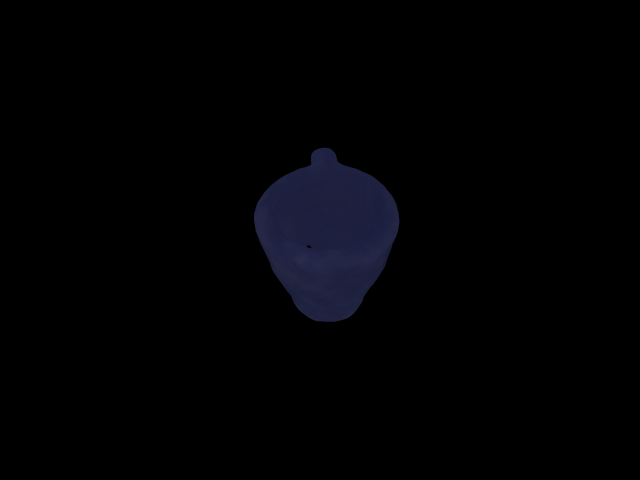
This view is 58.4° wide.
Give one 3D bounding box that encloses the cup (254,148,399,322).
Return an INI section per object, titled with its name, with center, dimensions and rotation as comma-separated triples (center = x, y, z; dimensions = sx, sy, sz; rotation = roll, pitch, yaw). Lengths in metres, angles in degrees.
[cup]
center = 0.004, 0.001, 0.400
dimensions = 0.091, 0.095, 0.117
rotation = -2, 47, -2
